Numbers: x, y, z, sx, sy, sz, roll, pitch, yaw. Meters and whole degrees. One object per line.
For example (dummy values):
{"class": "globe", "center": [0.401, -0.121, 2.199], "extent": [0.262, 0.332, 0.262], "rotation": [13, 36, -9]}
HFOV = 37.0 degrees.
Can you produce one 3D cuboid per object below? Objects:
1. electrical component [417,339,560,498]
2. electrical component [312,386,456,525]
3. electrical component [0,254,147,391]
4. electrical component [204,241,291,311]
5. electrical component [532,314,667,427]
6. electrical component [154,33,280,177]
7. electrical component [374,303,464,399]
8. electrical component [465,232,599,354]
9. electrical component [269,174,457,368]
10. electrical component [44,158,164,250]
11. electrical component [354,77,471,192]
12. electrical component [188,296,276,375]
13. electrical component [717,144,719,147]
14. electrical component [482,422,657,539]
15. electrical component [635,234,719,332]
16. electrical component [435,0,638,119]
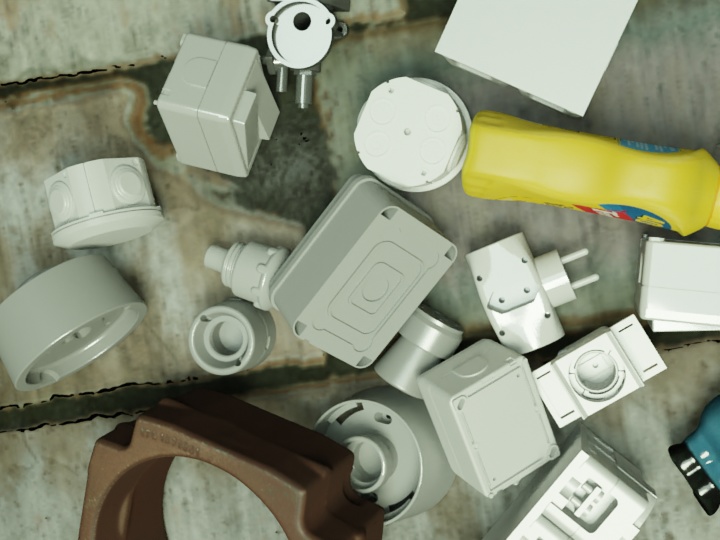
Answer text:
{"class": "electrical component", "center": [0.087, 0.104, 0.732], "extent": [0.062, 0.061, 0.096], "rotation": [-28, 111, -16]}
{"class": "electrical component", "center": [0.014, 0.134, 0.772], "extent": [0.099, 0.064, 0.099], "rotation": [1, 92, 25]}
{"class": "electrical component", "center": [-0.216, 0.032, 0.778], "extent": [0.108, 0.108, 0.060], "rotation": [-38, 80, 11]}
{"class": "electrical component", "center": [-0.082, -0.001, 0.780], "extent": [0.062, 0.048, 0.048], "rotation": [19, 97, 16]}
{"class": "electrical component", "center": [0.159, 0.066, 0.726], "extent": [0.081, 0.064, 0.042], "rotation": [-31, 89, 12]}
{"class": "electrical component", "center": [-0.096, -0.109, 0.753], "extent": [0.061, 0.096, 0.061], "rotation": [14, 68, 10]}
{"class": "electrical component", "center": [0.042, 0.056, 0.758], "extent": [0.045, 0.045, 0.055], "rotation": [31, 98, 8]}
{"class": "electrical component", "center": [0.123, 0.010, 0.740], "extent": [0.079, 0.043, 0.077], "rotation": [-23, 89, 11]}
{"class": "electrical component", "center": [0.000, 0.000, 0.740], "extent": [0.078, 0.057, 0.113], "rotation": [31, 102, -36]}
{"class": "electrical component", "center": [-0.186, -0.047, 0.779], "extent": [0.080, 0.080, 0.051], "rotation": [-16, 85, 12]}
{"class": "electrical component", "center": [0.037, -0.094, 0.746], "extent": [0.080, 0.051, 0.080], "rotation": [1, 94, 11]}
{"class": "electrical component", "center": [-0.094, 0.048, 0.783], "extent": [0.055, 0.047, 0.055], "rotation": [1, 94, 11]}
{"class": "electrical component", "center": [0.274, -0.099, 0.705], "extent": [0.064, 0.042, 0.081], "rotation": [10, 96, 8]}
{"class": "electrical component", "center": [0.127, 0.187, 0.727], "extent": [0.062, 0.089, 0.150], "rotation": [39, 100, 6]}
{"class": "electrical component", "center": [0.233, 0.011, 0.709], "extent": [0.096, 0.062, 0.061], "rotation": [5, 95, 11]}
{"class": "electrical component", "center": [0.140, -0.207, 0.714], "extent": [0.105, 0.060, 0.186], "rotation": [26, 98, 8]}
